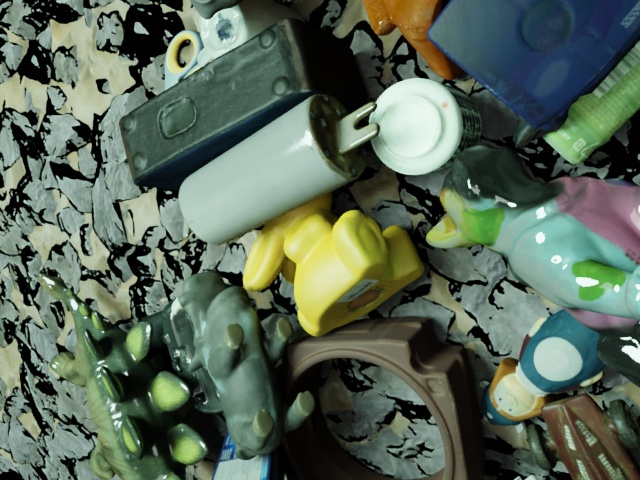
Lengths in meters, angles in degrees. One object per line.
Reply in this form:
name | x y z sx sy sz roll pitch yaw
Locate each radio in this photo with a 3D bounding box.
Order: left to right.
radio | -0.078 -0.120 0.531 0.230 0.131 0.073 -22 81 27

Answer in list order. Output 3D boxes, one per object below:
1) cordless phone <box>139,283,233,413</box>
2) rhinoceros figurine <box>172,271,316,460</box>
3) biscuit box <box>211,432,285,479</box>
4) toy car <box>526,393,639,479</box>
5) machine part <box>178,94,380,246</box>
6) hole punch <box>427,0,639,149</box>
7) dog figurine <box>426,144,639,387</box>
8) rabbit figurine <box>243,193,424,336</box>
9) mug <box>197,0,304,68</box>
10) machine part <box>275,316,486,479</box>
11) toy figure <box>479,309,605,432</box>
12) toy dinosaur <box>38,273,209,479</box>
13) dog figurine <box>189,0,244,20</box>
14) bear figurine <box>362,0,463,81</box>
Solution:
cordless phone | -0.160 0.142 0.661 0.184 0.089 0.146 -21 91 38
rhinoceros figurine | -0.081 0.116 0.533 0.112 0.073 0.190 -41 69 45
biscuit box | -0.070 0.241 0.554 0.059 0.203 0.062 -10 94 -1
toy car | 0.255 0.220 0.458 0.089 0.053 0.202 -27 102 29
machine part | -0.047 -0.058 0.480 0.243 0.079 0.079 -23 88 36
hole punch | 0.152 -0.150 0.375 0.116 0.092 0.142 48 113 19
dog figurine | 0.189 0.010 0.421 0.108 0.191 0.219 -47 31 -11
rabbit figurine | -0.001 -0.002 0.547 0.162 0.122 0.173 -44 65 34
mug | -0.078 -0.198 0.536 0.110 0.107 0.080 -12 92 25
machine part | 0.054 0.185 0.545 0.201 0.087 0.201 -8 97 29
toy figure | 0.198 0.119 0.486 0.154 0.057 0.064 -53 37 25
toy dinosaur | -0.212 0.223 0.633 0.471 0.105 0.198 54 142 10
dog figurine | -0.087 -0.282 0.488 0.191 0.121 0.172 35 76 33
bear figurine | 0.065 -0.250 0.471 0.120 0.132 0.196 -53 57 22
